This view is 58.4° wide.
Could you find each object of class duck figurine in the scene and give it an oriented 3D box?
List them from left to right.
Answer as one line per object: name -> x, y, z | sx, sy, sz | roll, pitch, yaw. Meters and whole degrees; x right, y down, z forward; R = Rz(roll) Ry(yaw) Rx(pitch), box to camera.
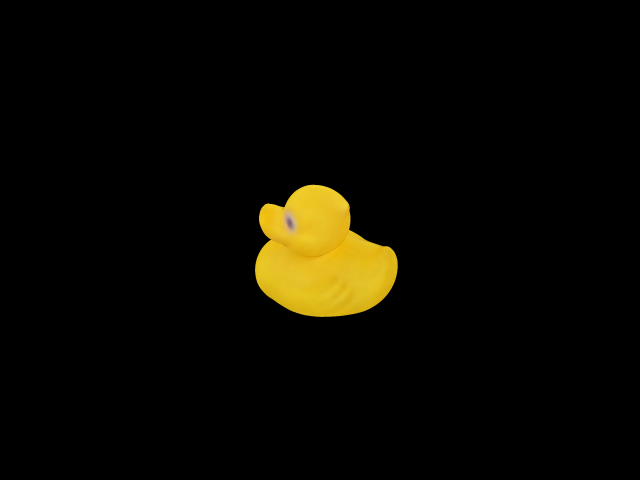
duck figurine -> 0.004, 0.001, 0.400 | 0.104, 0.086, 0.077 | 9, 46, 9
